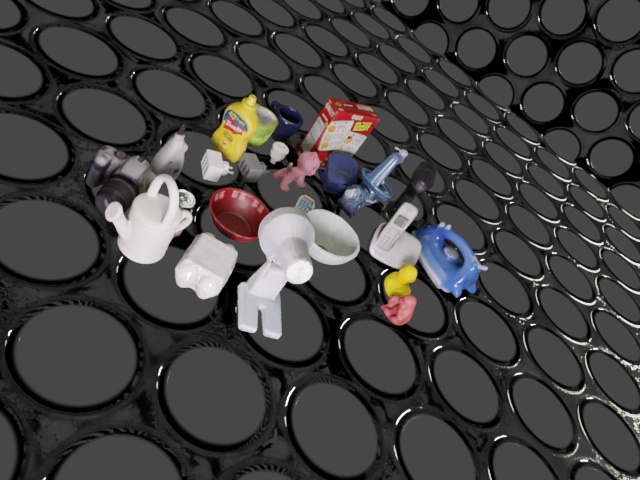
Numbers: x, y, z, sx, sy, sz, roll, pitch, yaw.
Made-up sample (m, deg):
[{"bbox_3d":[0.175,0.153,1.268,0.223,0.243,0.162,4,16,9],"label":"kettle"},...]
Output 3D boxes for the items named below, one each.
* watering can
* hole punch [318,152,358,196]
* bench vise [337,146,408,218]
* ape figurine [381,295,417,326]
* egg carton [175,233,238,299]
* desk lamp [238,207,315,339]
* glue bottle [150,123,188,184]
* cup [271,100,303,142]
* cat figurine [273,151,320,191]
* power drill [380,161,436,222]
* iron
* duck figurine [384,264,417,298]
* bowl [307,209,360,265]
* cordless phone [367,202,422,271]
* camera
[{"bbox_3d":[-0.334,-0.046,1.139,0.101,0.194,0.173,45,38,10],"label":"watering can"},{"bbox_3d":[0.062,-0.191,1.687,0.109,0.091,0.101,12,45,-30],"label":"hole punch"},{"bbox_3d":[0.161,-0.159,1.627,0.121,0.219,0.208,38,38,1],"label":"bench vise"},{"bbox_3d":[0.206,0.168,1.431,0.076,0.092,0.078,30,38,-9],"label":"ape figurine"},{"bbox_3d":[-0.239,0.053,1.214,0.107,0.069,0.150,30,38,-10],"label":"egg carton"},{"bbox_3d":[-0.084,0.064,1.208,0.118,0.213,0.203,17,42,-25],"label":"desk lamp"},{"bbox_3d":[-0.337,-0.201,1.312,0.078,0.173,0.037,-20,65,-48],"label":"glue bottle"},{"bbox_3d":[-0.117,-0.347,1.701,0.117,0.095,0.092,47,38,11],"label":"cup"},{"bbox_3d":[-0.052,-0.202,1.586,0.128,0.117,0.067,-18,63,-47],"label":"cat figurine"},{"bbox_3d":[0.271,-0.140,1.705,0.075,0.208,0.230,36,38,-1],"label":"power drill"},{"bbox_3d":[0.373,0.034,1.662,0.119,0.141,0.258,-8,56,-43],"label":"iron"},{"bbox_3d":[0.221,0.106,1.512,0.077,0.086,0.104,32,38,-7],"label":"duck figurine"},{"bbox_3d":[0.013,0.005,1.460,0.168,0.074,0.167,22,40,-20],"label":"bowl"},{"bbox_3d":[0.229,-0.011,1.557,0.148,0.185,0.094,25,39,-15],"label":"cordless phone"},{"bbox_3d":[-0.430,-0.124,1.218,0.143,0.100,0.137,30,38,-9],"label":"camera"}]
